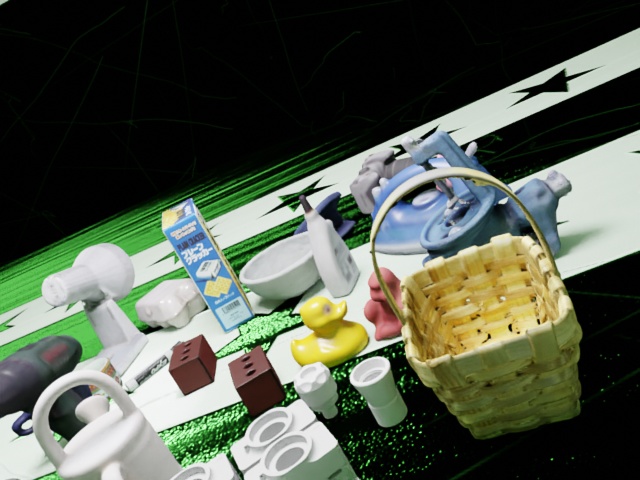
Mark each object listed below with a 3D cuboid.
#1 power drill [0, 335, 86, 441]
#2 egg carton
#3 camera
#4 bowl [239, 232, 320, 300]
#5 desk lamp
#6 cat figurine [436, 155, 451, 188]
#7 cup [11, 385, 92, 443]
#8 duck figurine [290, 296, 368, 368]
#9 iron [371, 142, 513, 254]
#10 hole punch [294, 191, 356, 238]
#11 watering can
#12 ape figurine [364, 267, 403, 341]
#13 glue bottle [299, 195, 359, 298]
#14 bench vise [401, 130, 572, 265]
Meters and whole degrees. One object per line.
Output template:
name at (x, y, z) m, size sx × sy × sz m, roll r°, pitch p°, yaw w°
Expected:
power drill at (-0.338, 0.225, 0.739) m, size 0.075 × 0.209 × 0.229 m, roll -27°, pitch 19°, yaw 0°
egg carton at (-0.304, 0.131, 1.161) m, size 0.149 × 0.069 × 0.107 m, roll -9°, pitch 26°, yaw 43°
camera at (0.151, -0.136, 1.215) m, size 0.136 × 0.101 × 0.143 m, roll -8°, pitch 26°, yaw 44°
bowl at (-0.053, 0.057, 1.015) m, size 0.167 × 0.075 × 0.167 m, roll -24°, pitch 19°, yaw 9°
desk lamp at (-0.422, 0.130, 1.094) m, size 0.117 × 0.214 × 0.203 m, roll -21°, pitch 20°, yaw 17°
cat figurine at (0.240, -0.111, 1.000) m, size 0.067 × 0.118 × 0.128 m, roll -14°, pitch 22°, yaw 33°
cup at (-0.386, 0.270, 0.861) m, size 0.118 × 0.095 × 0.091 m, roll -39°, pitch 22°, yaw -32°
duck figurine at (0.002, 0.118, 0.762) m, size 0.104 × 0.086 × 0.077 m, roll -24°, pitch 19°, yaw 7°
iron at (0.169, -0.064, 0.936) m, size 0.257 × 0.142 × 0.119 m, roll -14°, pitch 23°, yaw 34°
hole punch at (-0.001, -0.038, 1.170) m, size 0.100 × 0.091 × 0.109 m, roll -8°, pitch 26°, yaw 43°
watering can at (-0.232, 0.226, 0.618) m, size 0.172 × 0.194 × 0.101 m, roll -7°, pitch 27°, yaw 45°
ape figurine at (0.090, 0.077, 0.743) m, size 0.076 × 0.092 × 0.077 m, roll -34°, pitch 20°, yaw -20°
glue bottle at (0.008, 0.003, 0.920) m, size 0.037 × 0.173 × 0.078 m, roll -16°, pitch 22°, yaw 29°
bench vise at (0.207, -0.062, 0.755) m, size 0.207 × 0.220 × 0.121 m, roll -27°, pitch 19°, yaw -1°
